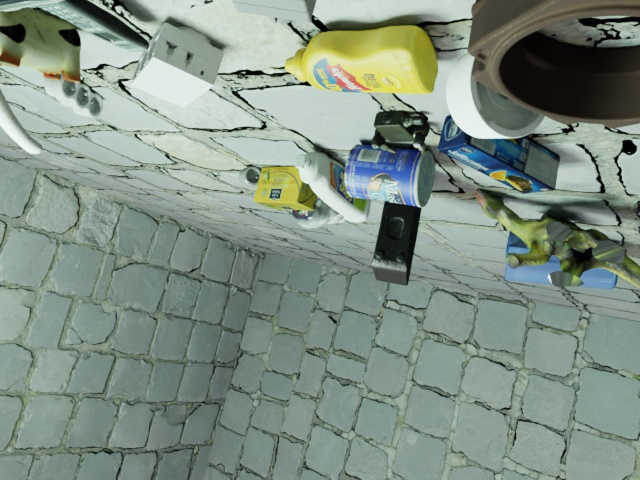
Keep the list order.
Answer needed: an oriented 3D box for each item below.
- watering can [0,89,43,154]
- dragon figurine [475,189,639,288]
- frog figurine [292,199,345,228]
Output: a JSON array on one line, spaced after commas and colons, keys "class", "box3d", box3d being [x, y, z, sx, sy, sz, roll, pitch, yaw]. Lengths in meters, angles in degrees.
[{"class": "watering can", "box3d": [-0.530, -0.267, 0.741, 0.104, 0.227, 0.344, -5, 167, 12]}, {"class": "dragon figurine", "box3d": [0.495, -0.001, 1.002, 0.412, 0.120, 0.247, 23, -152, 11]}, {"class": "frog figurine", "box3d": [0.004, -0.073, 1.451, 0.136, 0.125, 0.157, -17, 140, 36]}]
